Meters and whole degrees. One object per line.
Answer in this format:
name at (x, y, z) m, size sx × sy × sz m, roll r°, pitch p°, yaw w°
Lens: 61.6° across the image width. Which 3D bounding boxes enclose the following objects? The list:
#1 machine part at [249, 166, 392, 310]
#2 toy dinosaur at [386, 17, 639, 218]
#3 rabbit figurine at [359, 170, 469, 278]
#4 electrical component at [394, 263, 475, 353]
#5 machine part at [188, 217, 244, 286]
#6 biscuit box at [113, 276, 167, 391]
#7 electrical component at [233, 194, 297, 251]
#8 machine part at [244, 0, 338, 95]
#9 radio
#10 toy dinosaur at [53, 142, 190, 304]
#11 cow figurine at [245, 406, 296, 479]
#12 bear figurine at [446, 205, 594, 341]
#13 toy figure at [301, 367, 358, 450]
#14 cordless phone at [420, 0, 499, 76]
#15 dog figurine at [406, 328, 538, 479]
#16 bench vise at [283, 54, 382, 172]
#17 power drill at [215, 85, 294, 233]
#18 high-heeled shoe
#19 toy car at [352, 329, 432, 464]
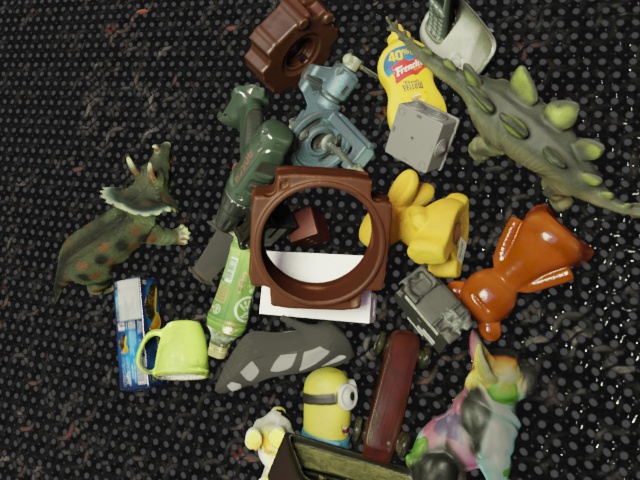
machine part at (-0.002, -0.002, 0.784) m, size 0.202 × 0.087 × 0.200 m, roll 3°, pitch 106°, yaw -4°
toy dinosaur at (0.285, -0.174, 0.789) m, size 0.472 × 0.198 × 0.105 m, roll 38°, pitch 90°, yaw 17°
rabbit figurine at (0.142, -0.027, 0.855) m, size 0.173 × 0.121 × 0.162 m, roll 2°, pitch 78°, yaw 36°
electrical component at (0.168, 0.106, 0.807) m, size 0.058 × 0.134 × 0.115 m, roll -35°, pitch 73°, yaw -7°
machine part at (-0.186, 0.015, 0.983) m, size 0.084 × 0.039 × 0.139 m, roll 30°, pitch 88°, yaw 11°
biscuit box at (-0.330, 0.171, 0.985) m, size 0.059 × 0.062 × 0.202 m, roll -11°, pitch 78°, yaw 14°
electrical component at (-0.077, -0.033, 0.858) m, size 0.119 × 0.075 × 0.048 m, roll -41°, pitch 60°, yaw 35°
machine part at (-0.046, -0.334, 0.933) m, size 0.179 × 0.179 × 0.056 m, roll -42°, pitch 75°, yaw 6°
radio at (0.048, 0.359, 0.753) m, size 0.229 × 0.131 × 0.073 m, roll 20°, pitch 95°, yaw -13°
toy dinosaur at (-0.384, 0.004, 0.963) m, size 0.405 × 0.192 × 0.131 m, roll -40°, pitch 70°, yaw 6°
cow figurine at (-0.062, 0.361, 0.866) m, size 0.068 × 0.098 × 0.167 m, roll -12°, pitch 96°, yaw 11°
bear figurine at (0.295, 0.050, 0.806) m, size 0.120 × 0.132 × 0.195 m, roll 46°, pitch 113°, yaw 19°
toy figure at (0.008, 0.293, 0.849) m, size 0.089 × 0.082 × 0.180 m, roll 12°, pitch 93°, yaw -4°
cordless phone at (0.221, -0.341, 0.843) m, size 0.089 × 0.184 × 0.146 m, roll -32°, pitch 73°, yaw 5°
dog figurine at (0.211, 0.242, 0.761) m, size 0.192 × 0.108 × 0.219 m, roll -6°, pitch 94°, yaw 13°
bench vise at (0.027, -0.186, 0.892) m, size 0.223 × 0.128 × 0.241 m, roll -46°, pitch 46°, yaw 13°
power drill at (-0.133, -0.152, 0.934) m, size 0.232 × 0.086 × 0.207 m, roll -45°, pitch 39°, yaw 41°
high-heeled shoe at (-0.062, 0.212, 0.913) m, size 0.145 × 0.086 × 0.248 m, roll 34°, pitch 121°, yaw -20°
toy car at (0.111, 0.238, 0.834) m, size 0.089 × 0.053 × 0.202 m, roll 15°, pitch 73°, yaw 6°
